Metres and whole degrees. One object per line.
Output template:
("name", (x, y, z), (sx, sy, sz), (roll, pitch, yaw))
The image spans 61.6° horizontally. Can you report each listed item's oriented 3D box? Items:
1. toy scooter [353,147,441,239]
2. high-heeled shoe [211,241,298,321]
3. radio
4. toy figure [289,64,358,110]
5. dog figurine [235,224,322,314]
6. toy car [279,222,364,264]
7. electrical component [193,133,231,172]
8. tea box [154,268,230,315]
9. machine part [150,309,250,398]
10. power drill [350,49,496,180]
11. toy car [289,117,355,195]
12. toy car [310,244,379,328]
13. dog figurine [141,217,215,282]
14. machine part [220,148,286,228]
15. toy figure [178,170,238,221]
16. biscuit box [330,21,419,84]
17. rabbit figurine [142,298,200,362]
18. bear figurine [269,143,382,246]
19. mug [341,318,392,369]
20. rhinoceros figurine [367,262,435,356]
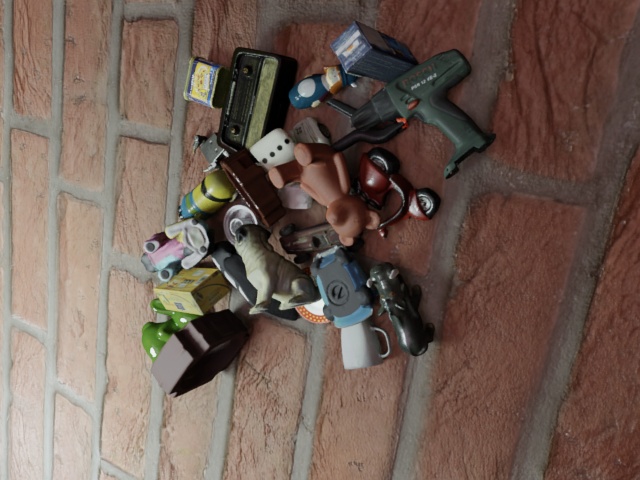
("toy scooter", (0.130, -0.082, 1.042), (0.184, 0.075, 0.135), (44, 118, 12))
("high-heeled shoe", (-0.157, 0.099, 1.252), (0.086, 0.145, 0.248), (-44, 99, -14))
("radio", (-0.140, -0.293, 1.164), (0.131, 0.073, 0.229), (25, 109, 25))
("toy figure", (0.010, -0.313, 1.085), (0.155, 0.058, 0.064), (-20, 110, 29))
("dog figurine", (-0.088, 0.051, 1.145), (0.121, 0.172, 0.190), (-28, 67, 59))
("toy car", (-0.002, -0.003, 1.130), (0.202, 0.053, 0.089), (-14, 114, 30))
("electrical component", (-0.253, -0.207, 1.261), (0.078, 0.045, 0.102), (-34, 81, 31))
("tea box", (-0.307, 0.119, 1.283), (0.170, 0.098, 0.068), (-1, 123, 47))
("machine part", (-0.280, 0.261, 1.259), (0.087, 0.201, 0.201), (45, 117, 19))
("power drill", (0.195, -0.211, 0.968), (0.232, 0.086, 0.207), (-38, 75, 15))
("toy car", (0.005, -0.158, 1.111), (0.073, 0.056, 0.201), (-31, 81, 30))
("toy car", (0.054, 0.092, 1.093), (0.109, 0.103, 0.161), (-29, 77, 23))
("dog figurine", (-0.341, 0.018, 1.285), (0.191, 0.219, 0.108), (-32, 99, -8))
("machine part", (-0.137, -0.107, 1.115), (0.056, 0.179, 0.179), (-36, 77, -9))
("toy figure", (-0.266, -0.096, 1.261), (0.180, 0.089, 0.082), (-29, 91, 28))
("biscuit box", (0.102, -0.321, 0.943), (0.063, 0.202, 0.059), (-36, 77, 31))
("rabbit figurine", (-0.363, 0.217, 1.373), (0.170, 0.121, 0.159), (-41, 69, 10))
("bear figurine", (0.015, -0.080, 1.011), (0.120, 0.132, 0.196), (-31, 82, 41))
("mug", (0.091, 0.205, 1.105), (0.110, 0.081, 0.107), (-18, 80, 35))
("rhinoceros figurine", (0.152, 0.132, 1.040), (0.073, 0.112, 0.190), (-20, 95, 33))
